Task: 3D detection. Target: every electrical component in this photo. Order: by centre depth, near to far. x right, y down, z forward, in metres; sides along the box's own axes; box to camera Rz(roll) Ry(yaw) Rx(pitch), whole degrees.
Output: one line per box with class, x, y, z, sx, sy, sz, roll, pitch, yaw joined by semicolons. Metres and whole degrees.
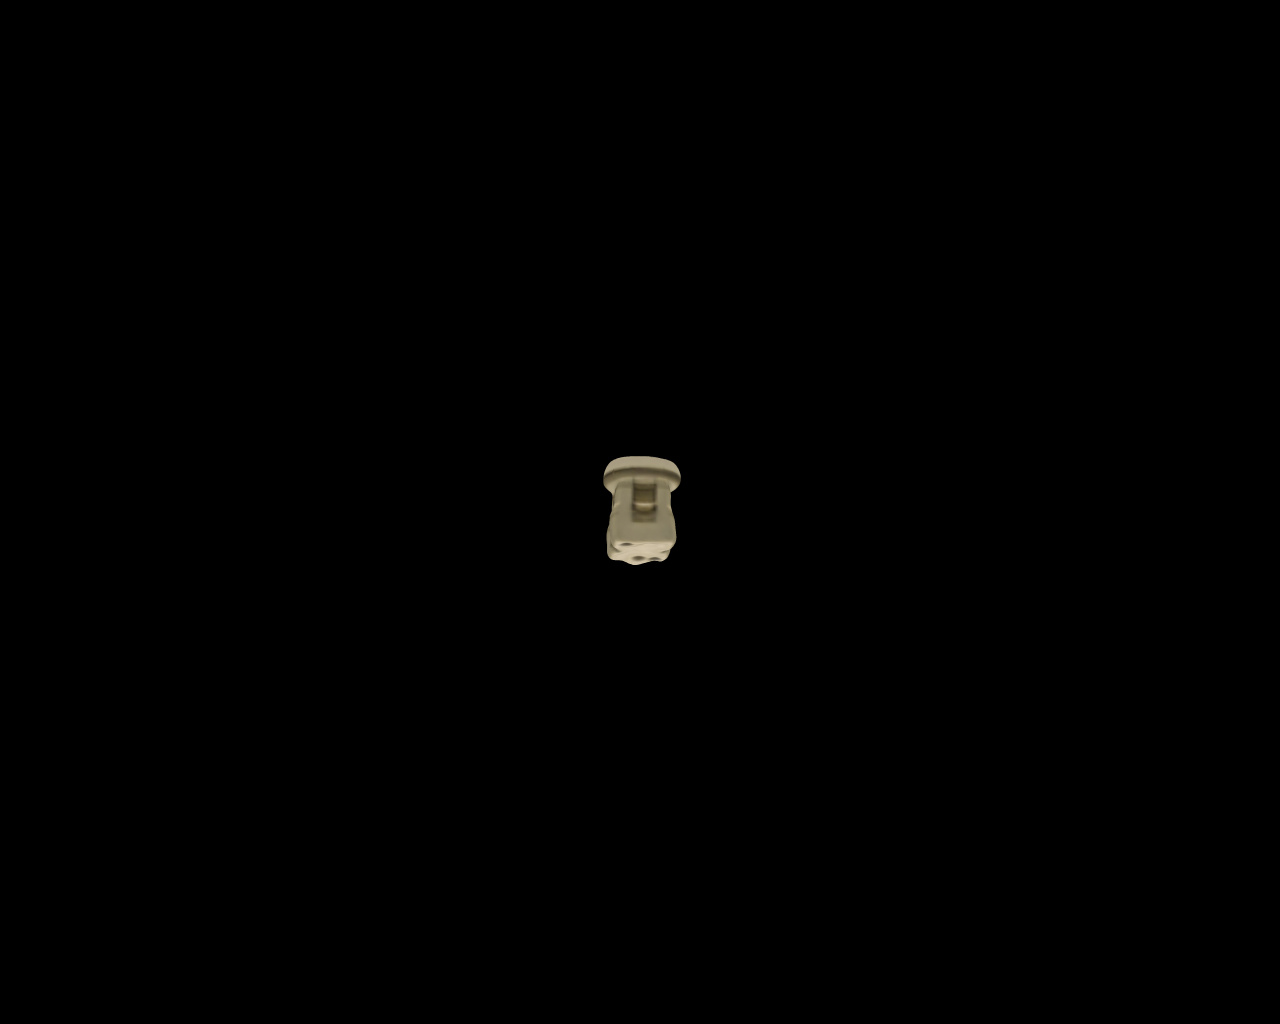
electrical component;0.001;-0.003;0.650;0.048;0.055;0.066;2;-18;-7
